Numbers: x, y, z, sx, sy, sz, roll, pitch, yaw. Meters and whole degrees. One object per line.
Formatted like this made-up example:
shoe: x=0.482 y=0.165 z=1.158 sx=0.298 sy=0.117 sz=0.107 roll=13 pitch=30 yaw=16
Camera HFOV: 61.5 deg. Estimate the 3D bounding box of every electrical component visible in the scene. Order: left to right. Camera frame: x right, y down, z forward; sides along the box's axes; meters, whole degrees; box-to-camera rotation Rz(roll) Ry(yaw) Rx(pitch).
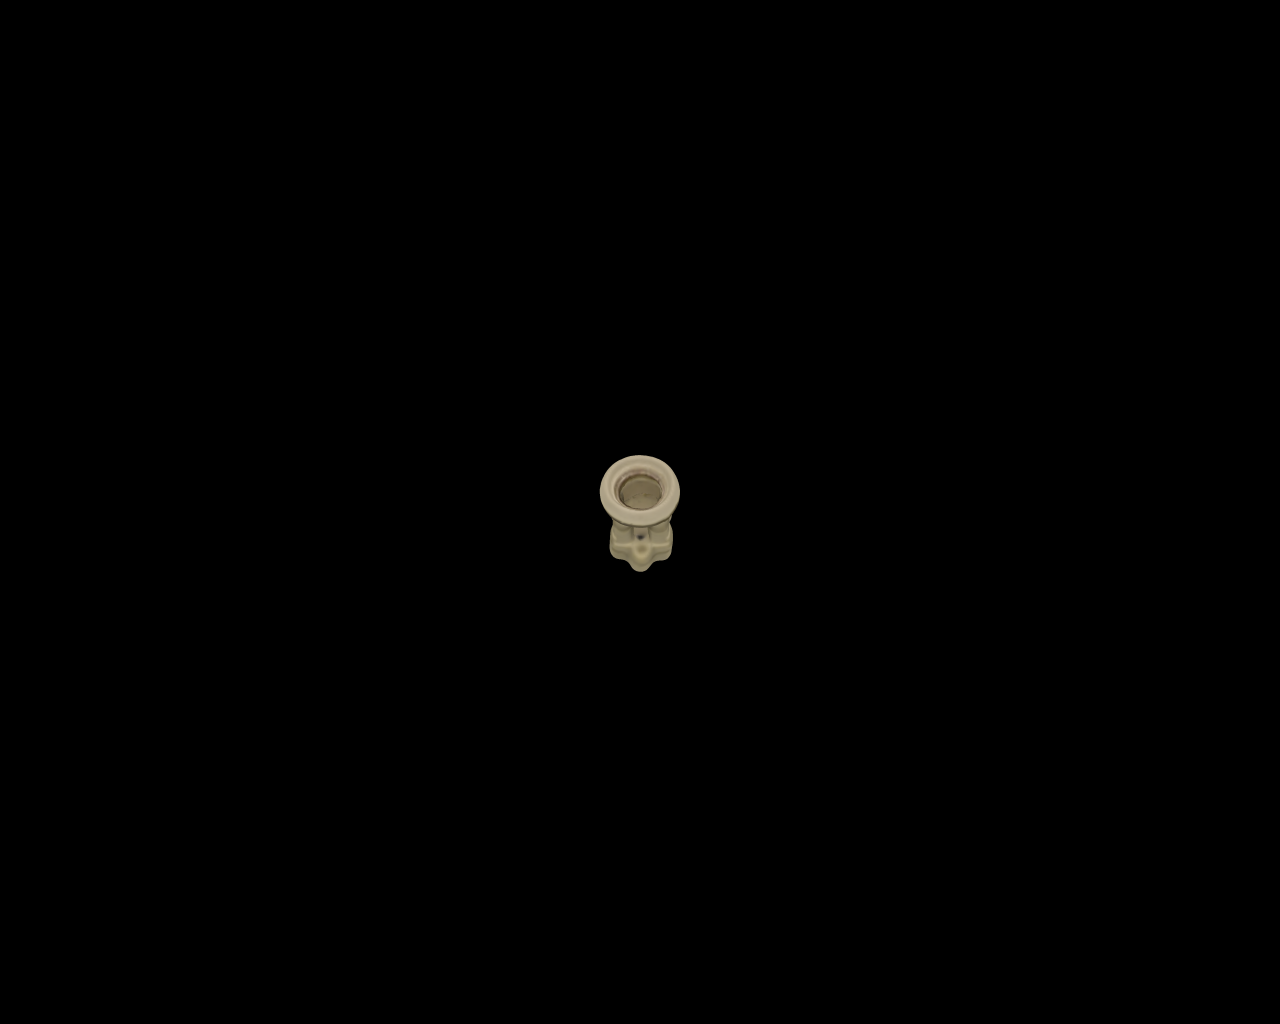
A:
electrical component: x=0.001 y=-0.003 z=0.650 sx=0.048 sy=0.066 sz=0.055 roll=0 pitch=-32 yaw=0
